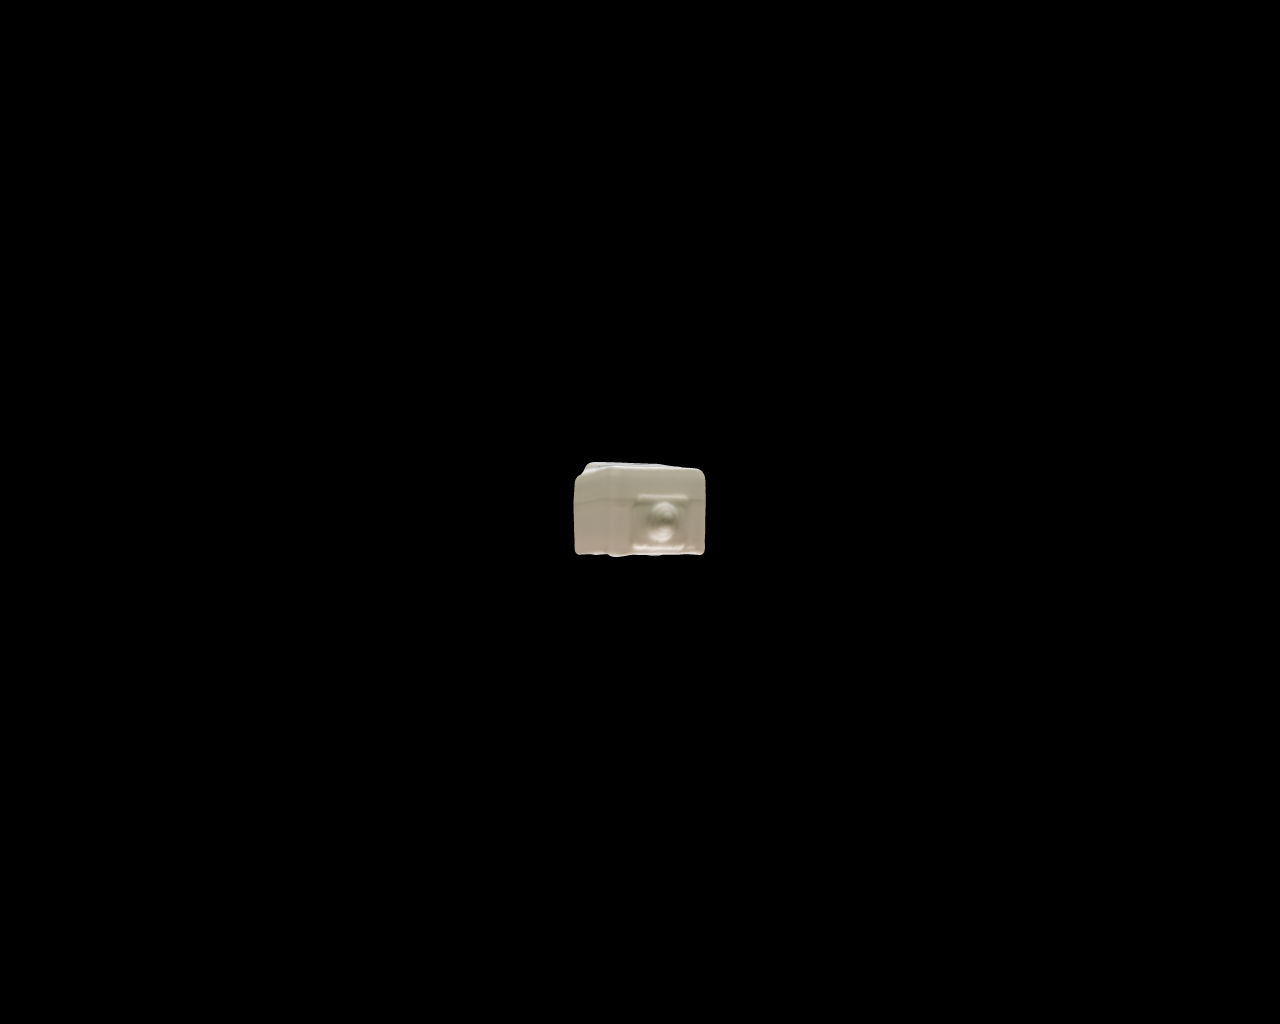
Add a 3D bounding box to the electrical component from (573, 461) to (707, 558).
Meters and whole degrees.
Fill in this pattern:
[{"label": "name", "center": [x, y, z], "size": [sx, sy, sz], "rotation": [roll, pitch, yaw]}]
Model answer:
[{"label": "electrical component", "center": [0.001, -0.003, 0.650], "size": [0.062, 0.061, 0.096], "rotation": [1, -2, -19]}]
